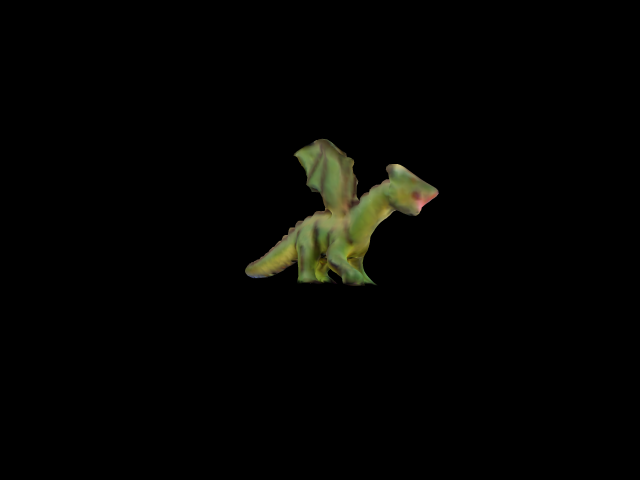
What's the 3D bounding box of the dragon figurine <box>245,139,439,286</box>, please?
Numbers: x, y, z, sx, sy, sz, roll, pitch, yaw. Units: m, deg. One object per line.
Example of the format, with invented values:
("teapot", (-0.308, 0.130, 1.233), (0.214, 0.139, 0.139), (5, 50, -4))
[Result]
("dragon figurine", (0.003, -0.043, 0.850), (0.409, 0.243, 0.122), (0, -1, 40))
